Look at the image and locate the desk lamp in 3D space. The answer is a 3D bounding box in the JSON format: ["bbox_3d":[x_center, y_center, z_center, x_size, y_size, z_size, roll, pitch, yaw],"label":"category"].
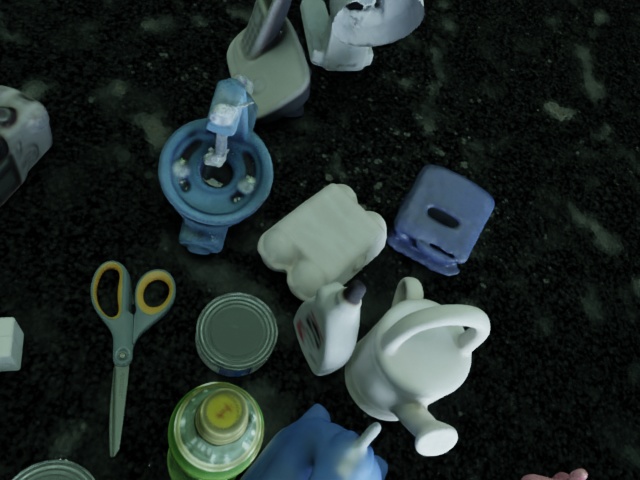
[{"bbox_3d":[0.049,-0.332,0.788,0.118,0.213,0.203,-3,63,-17],"label":"desk lamp"}]

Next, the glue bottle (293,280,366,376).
[{"bbox_3d":[0.014,0.078,0.575,0.037,0.173,0.078,-18,68,-24],"label":"glue bottle"}]

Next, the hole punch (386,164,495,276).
[{"bbox_3d":[0.152,-0.024,0.719,0.108,0.091,0.101,28,58,0],"label":"hole punch"}]

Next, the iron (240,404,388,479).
[{"bbox_3d":[-0.034,0.257,0.480,0.118,0.141,0.259,39,59,7],"label":"iron"}]

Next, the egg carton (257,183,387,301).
[{"bbox_3d":[0.006,0.002,0.675,0.107,0.069,0.150,44,60,10],"label":"egg carton"}]

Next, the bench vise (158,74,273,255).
[{"bbox_3d":[-0.113,-0.115,0.617,0.122,0.219,0.207,-2,63,-17],"label":"bench vise"}]

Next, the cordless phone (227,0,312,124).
[{"bbox_3d":[-0.056,-0.254,0.731,0.094,0.185,0.147,-13,66,-22],"label":"cordless phone"}]

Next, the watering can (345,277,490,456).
[{"bbox_3d":[0.101,0.117,0.566,0.101,0.194,0.172,-15,67,-23],"label":"watering can"}]

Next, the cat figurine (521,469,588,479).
[{"bbox_3d":[0.265,0.290,0.562,0.067,0.117,0.127,-1,62,-16],"label":"cat figurine"}]

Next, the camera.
[{"bbox_3d":[-0.385,-0.114,0.608,0.137,0.100,0.143,26,58,-1],"label":"camera"}]
